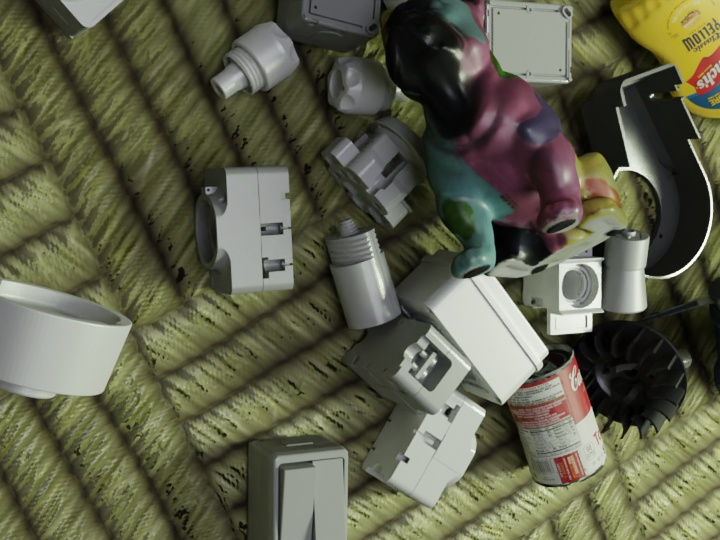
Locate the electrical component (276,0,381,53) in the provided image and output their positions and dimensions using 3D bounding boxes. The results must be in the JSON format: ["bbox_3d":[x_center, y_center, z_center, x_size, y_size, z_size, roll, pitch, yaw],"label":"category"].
[{"bbox_3d":[-0.023,-0.215,0.793,0.062,0.061,0.096,8,82,-27],"label":"electrical component"}]

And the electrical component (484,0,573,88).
[{"bbox_3d":[0.114,-0.179,0.859,0.096,0.061,0.061,-3,95,-26],"label":"electrical component"}]

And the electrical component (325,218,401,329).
[{"bbox_3d":[0.000,0.000,0.825,0.043,0.043,0.081,-22,103,-23],"label":"electrical component"}]

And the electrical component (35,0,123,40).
[{"bbox_3d":[-0.163,-0.239,0.717,0.150,0.062,0.089,-47,111,-16],"label":"electrical component"}]

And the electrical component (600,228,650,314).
[{"bbox_3d":[0.218,-0.002,0.887,0.044,0.044,0.065,-8,112,-26],"label":"electrical component"}]

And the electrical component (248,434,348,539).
[{"bbox_3d":[-0.046,0.177,0.806,0.062,0.061,0.096,-1,94,-27],"label":"electrical component"}]

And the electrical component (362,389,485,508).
[{"bbox_3d":[0.054,0.137,0.858,0.056,0.050,0.089,36,78,-24],"label":"electrical component"}]

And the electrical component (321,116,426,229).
[{"bbox_3d":[0.017,-0.079,0.821,0.057,0.058,0.078,-46,111,-13],"label":"electrical component"}]

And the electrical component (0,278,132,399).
[{"bbox_3d":[-0.208,0.048,0.693,0.108,0.108,0.060,16,93,-26],"label":"electrical component"}]

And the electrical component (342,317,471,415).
[{"bbox_3d":[0.037,0.073,0.823,0.056,0.089,0.050,44,75,-22],"label":"electrical component"}]

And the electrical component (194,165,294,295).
[{"bbox_3d":[-0.085,-0.029,0.777,0.056,0.050,0.089,-5,96,-26],"label":"electrical component"}]

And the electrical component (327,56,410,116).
[{"bbox_3d":[0.009,-0.139,0.820,0.062,0.043,0.043,1,93,-28],"label":"electrical component"}]

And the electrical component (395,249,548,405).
[{"bbox_3d":[0.087,0.043,0.853,0.057,0.078,0.113,-43,111,-14],"label":"electrical component"}]

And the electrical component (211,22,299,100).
[{"bbox_3d":[-0.079,-0.147,0.776,0.062,0.043,0.043,-39,109,-18],"label":"electrical component"}]

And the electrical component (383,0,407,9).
[{"bbox_3d":[0.035,-0.220,0.827,0.048,0.048,0.062,-31,100,-21],"label":"electrical component"}]

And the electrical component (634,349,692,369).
[{"bbox_3d":[0.269,0.085,0.965,0.062,0.043,0.043,-11,98,-27],"label":"electrical component"}]

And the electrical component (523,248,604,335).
[{"bbox_3d":[0.168,0.011,0.898,0.042,0.064,0.081,-2,94,-23],"label":"electrical component"}]
